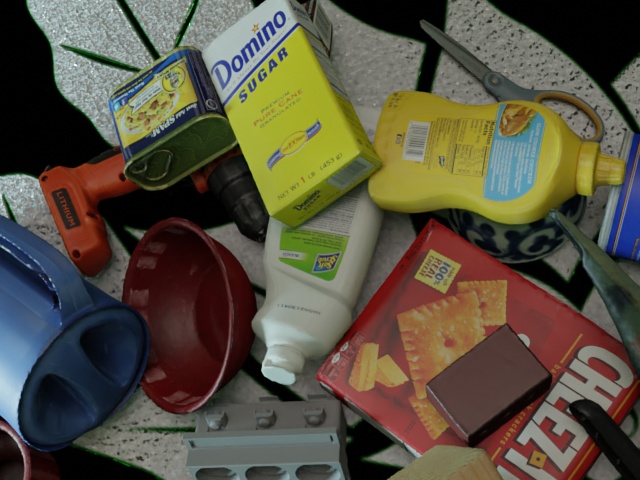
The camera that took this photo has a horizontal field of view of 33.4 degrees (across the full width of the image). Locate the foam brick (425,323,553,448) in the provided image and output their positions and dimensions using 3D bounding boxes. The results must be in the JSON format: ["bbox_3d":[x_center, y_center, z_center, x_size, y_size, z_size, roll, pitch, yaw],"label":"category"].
[{"bbox_3d":[0.123,0.108,0.781,0.078,0.053,0.051,-37,70,-4],"label":"foam brick"}]

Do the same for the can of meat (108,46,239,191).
[{"bbox_3d":[-0.128,-0.105,0.914,0.102,0.057,0.084,-30,61,16],"label":"can of meat"}]

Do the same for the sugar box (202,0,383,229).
[{"bbox_3d":[-0.027,-0.108,0.862,0.093,0.048,0.176,-35,63,18],"label":"sugar box"}]

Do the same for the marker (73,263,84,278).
[{"bbox_3d":[-0.208,0.076,0.951,0.020,0.020,0.121,-21,68,3],"label":"marker"}]

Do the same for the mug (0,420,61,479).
[{"bbox_3d":[-0.277,0.195,0.887,0.117,0.081,0.093,24,76,18],"label":"mug"}]

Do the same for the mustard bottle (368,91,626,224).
[{"bbox_3d":[0.138,-0.062,0.830,0.192,0.058,0.096,7,73,21],"label":"mustard bottle"}]

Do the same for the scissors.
[{"bbox_3d":[0.153,-0.122,0.954,0.202,0.016,0.096,29,78,19],"label":"scissors"}]

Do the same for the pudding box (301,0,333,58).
[{"bbox_3d":[-0.037,-0.158,0.957,0.090,0.039,0.113,-19,39,25],"label":"pudding box"}]

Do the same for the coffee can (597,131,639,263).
[{"bbox_3d":[0.300,-0.022,0.844,0.140,0.103,0.103,14,74,15],"label":"coffee can"}]

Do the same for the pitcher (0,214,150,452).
[{"bbox_3d":[-0.269,0.051,0.895,0.243,0.144,0.149,30,91,29],"label":"pitcher"}]

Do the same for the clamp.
[{"bbox_3d":[0.232,0.201,0.776,0.171,0.039,0.120,27,90,-11],"label":"clamp"}]

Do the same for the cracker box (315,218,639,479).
[{"bbox_3d":[0.128,0.109,0.846,0.214,0.072,0.164,35,80,19],"label":"cracker box"}]

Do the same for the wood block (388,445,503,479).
[{"bbox_3d":[0.117,0.254,0.739,0.090,0.091,0.206,-31,90,-17],"label":"wood block"}]

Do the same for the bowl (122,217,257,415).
[{"bbox_3d":[-0.101,0.062,0.891,0.162,0.055,0.162,0,89,49],"label":"bowl"}]

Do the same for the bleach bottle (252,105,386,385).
[{"bbox_3d":[-0.006,0.001,0.879,0.103,0.068,0.250,6,57,19],"label":"bleach bottle"}]

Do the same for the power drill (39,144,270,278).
[{"bbox_3d":[-0.145,-0.042,0.963,0.187,0.057,0.184,-28,64,-3],"label":"power drill"}]
